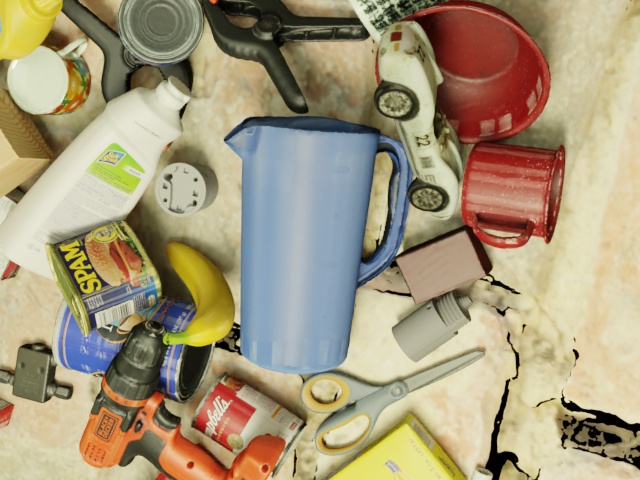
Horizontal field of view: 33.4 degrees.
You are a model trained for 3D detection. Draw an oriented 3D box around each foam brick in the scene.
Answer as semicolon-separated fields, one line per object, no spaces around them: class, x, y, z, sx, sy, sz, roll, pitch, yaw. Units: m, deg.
foam brick;0.121;0.023;1.039;0.078;0.053;0.051;-23;90;16

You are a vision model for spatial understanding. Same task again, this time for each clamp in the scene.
clamp;-0.050;-0.192;1.044;0.172;0.039;0.120;21;60;17
clamp;-0.176;-0.198;1.095;0.164;0.036;0.210;-19;97;4

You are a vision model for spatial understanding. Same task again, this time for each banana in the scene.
banana;-0.118;0.053;1.053;0.069;0.198;0.037;25;108;-18

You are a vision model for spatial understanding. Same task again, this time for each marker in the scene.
marker;0.148;0.289;1.082;0.020;0.020;0.121;19;101;12

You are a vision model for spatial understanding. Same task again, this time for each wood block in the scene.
wood block;-0.394;-0.065;1.106;0.206;0.090;0.091;-34;86;11

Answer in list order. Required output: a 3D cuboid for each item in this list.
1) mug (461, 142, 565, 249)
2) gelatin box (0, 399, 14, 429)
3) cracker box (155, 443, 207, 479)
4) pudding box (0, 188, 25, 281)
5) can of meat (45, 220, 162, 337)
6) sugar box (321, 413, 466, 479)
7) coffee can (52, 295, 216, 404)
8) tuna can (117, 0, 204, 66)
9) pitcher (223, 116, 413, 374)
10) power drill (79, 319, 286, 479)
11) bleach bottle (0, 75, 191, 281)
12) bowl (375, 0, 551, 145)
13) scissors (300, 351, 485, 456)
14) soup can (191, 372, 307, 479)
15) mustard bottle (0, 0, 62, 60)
mug;0.176;-0.038;0.990;0.082;0.117;0.093;9;144;19
gelatin box;-0.399;0.189;1.187;0.089;0.073;0.030;24;103;10
cracker box;-0.117;0.350;1.124;0.214;0.072;0.164;44;105;12
pudding box;-0.366;-0.022;1.170;0.113;0.039;0.090;32;102;7
can of meat;-0.213;0.035;1.057;0.083;0.057;0.102;-22;53;-20
sugar box;0.053;0.266;1.091;0.176;0.048;0.093;-40;86;15
coffee can;-0.190;0.101;1.105;0.140;0.102;0.103;15;100;13
tuna can;-0.157;-0.216;1.057;0.086;0.034;0.086;-1;98;-10
pitcher;-0.007;0.001;1.041;0.149;0.144;0.243;10;103;26
power drill;-0.131;0.182;1.033;0.187;0.057;0.185;30;122;4
bleach bottle;-0.214;-0.065;1.080;0.251;0.102;0.068;-44;44;21
bowl;0.135;-0.165;0.988;0.162;0.055;0.162;12;141;10
scissors;0.062;0.142;1.089;0.202;0.016;0.096;-42;85;15
soup can;-0.073;0.192;1.104;0.102;0.068;0.068;31;103;8
mustard bottle;-0.318;-0.229;1.078;0.192;0.058;0.096;-4;82;45
